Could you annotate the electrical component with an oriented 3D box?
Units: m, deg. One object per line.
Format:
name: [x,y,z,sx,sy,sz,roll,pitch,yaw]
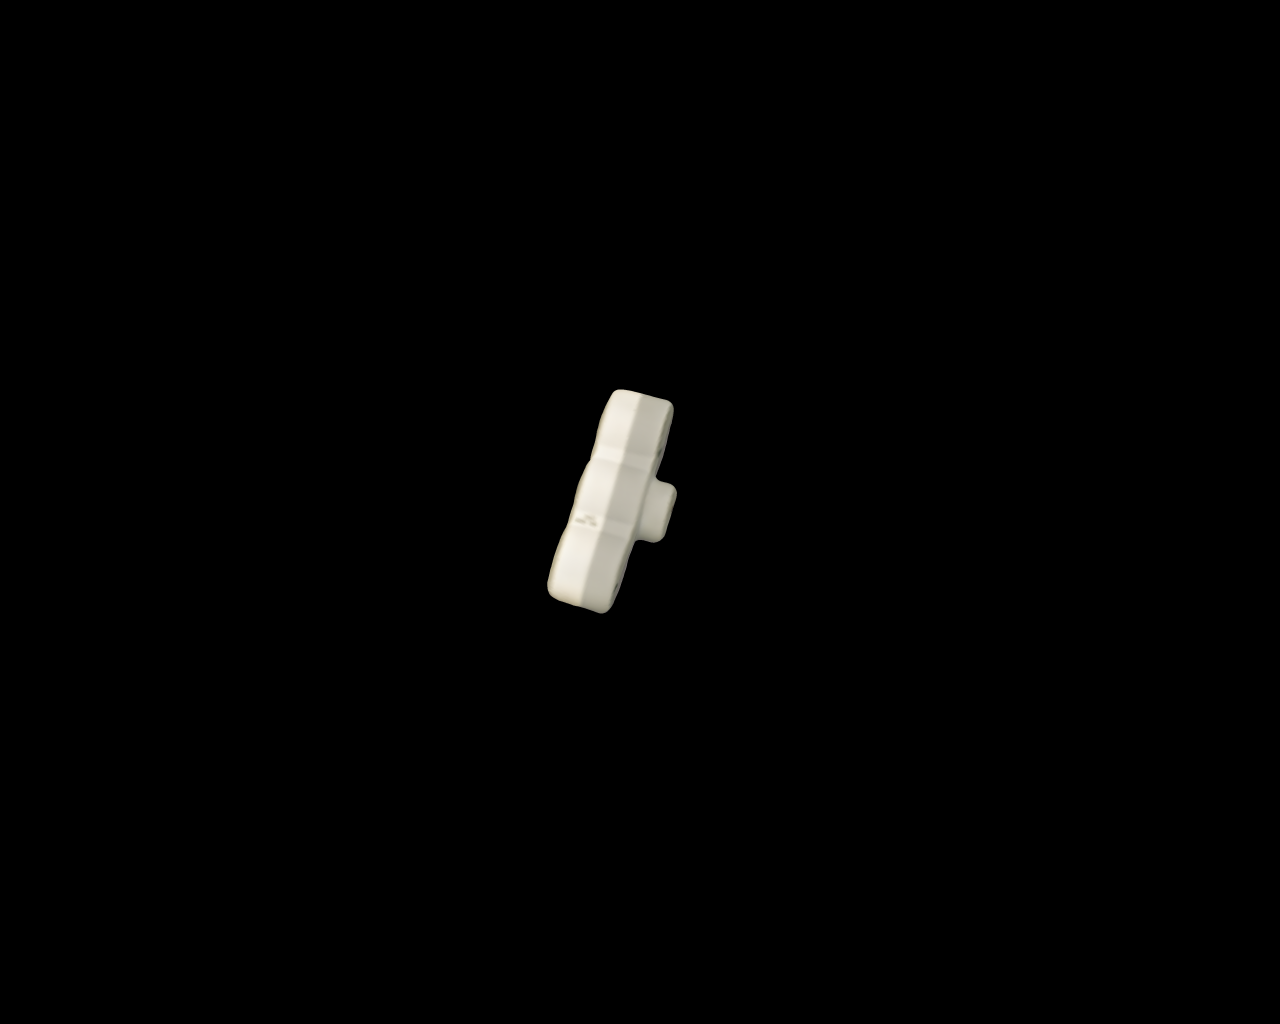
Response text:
electrical component: [0.001,-0.003,0.650,0.074,0.138,0.052,17,-15,5]
